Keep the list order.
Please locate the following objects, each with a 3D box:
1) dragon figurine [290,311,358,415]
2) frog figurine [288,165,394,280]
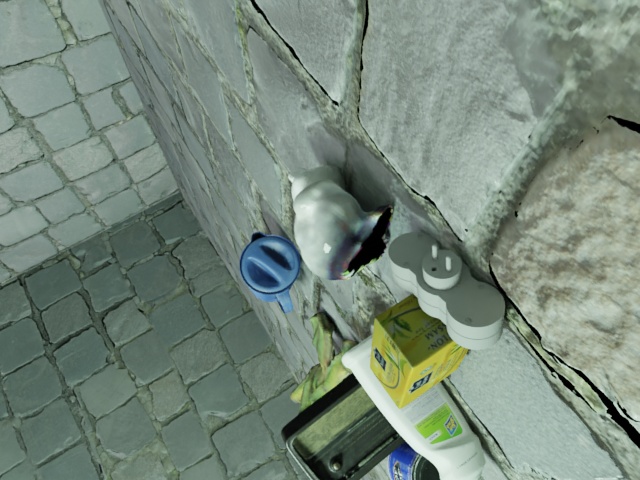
[{"bbox_3d":[0.005,0.290,1.202,0.408,0.122,0.245,167,109,-64],"label":"dragon figurine"},{"bbox_3d":[0.002,-0.032,0.635,0.161,0.123,0.135,39,176,26],"label":"frog figurine"}]
